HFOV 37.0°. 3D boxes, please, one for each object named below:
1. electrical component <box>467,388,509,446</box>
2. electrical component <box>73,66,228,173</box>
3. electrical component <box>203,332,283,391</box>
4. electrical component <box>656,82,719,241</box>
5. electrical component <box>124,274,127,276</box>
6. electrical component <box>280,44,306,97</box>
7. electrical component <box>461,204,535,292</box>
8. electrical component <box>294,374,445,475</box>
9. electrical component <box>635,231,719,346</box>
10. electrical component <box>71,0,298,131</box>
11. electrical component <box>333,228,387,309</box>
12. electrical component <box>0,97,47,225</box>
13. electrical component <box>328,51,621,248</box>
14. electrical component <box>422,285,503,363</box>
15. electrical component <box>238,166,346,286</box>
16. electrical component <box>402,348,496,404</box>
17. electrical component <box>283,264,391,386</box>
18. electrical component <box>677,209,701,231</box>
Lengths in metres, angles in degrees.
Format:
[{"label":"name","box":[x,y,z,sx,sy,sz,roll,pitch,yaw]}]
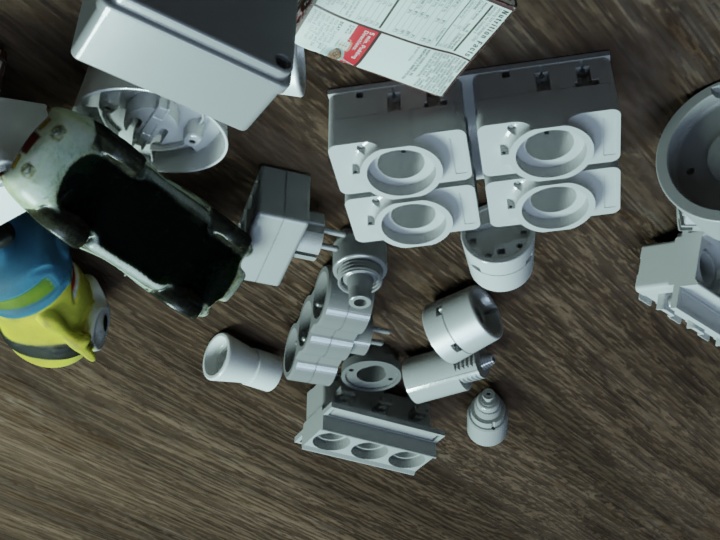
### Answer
[{"label":"electrical component","box":[0.124,0.139,1.044,0.040,0.040,0.078,-3,144,3]},{"label":"electrical component","box":[-0.133,-0.102,0.692,0.099,0.064,0.099,0,144,0]},{"label":"electrical component","box":[-0.103,0.086,0.970,0.065,0.044,0.044,22,138,-35]},{"label":"electrical component","box":[0.258,-0.067,0.710,0.108,0.108,0.060,-21,145,26]},{"label":"electrical component","box":[-0.142,-0.023,0.801,0.081,0.063,0.042,25,139,-30]},{"label":"electrical component","box":[-0.064,-0.129,0.672,0.055,0.045,0.045,-3,144,5]},{"label":"electrical component","box":[0.107,-0.016,0.821,0.055,0.055,0.047,-6,147,8]},{"label":"electrical component","box":[0.009,0.149,1.037,0.121,0.063,0.078,17,140,-22]},{"label":"electrical component","box":[0.280,0.017,0.856,0.121,0.078,0.063,27,158,-32]},{"label":"electrical component","box":[-0.092,-0.148,0.592,0.109,0.108,0.056,21,141,-27]},{"label":"electrical component","box":[0.000,0.000,0.834,0.043,0.062,0.043,0,144,0]},{"label":"electrical component","box":[-0.256,-0.062,0.702,0.113,0.057,0.078,-24,173,22]},{"label":"electrical component","box":[0.079,-0.076,0.732,0.186,0.060,0.105,-7,143,9]},{"label":"electrical component","box":[0.087,0.044,0.903,0.047,0.055,0.055,-29,135,28]},{"label":"electrical component","box":[-0.049,-0.028,0.808,0.076,0.047,0.083,11,142,-15]},{"label":"electrical component","box":[0.084,0.090,0.974,0.081,0.043,0.043,-18,140,23]},{"label":"electrical component","box":[-0.011,0.051,0.912,0.074,0.052,0.138,11,142,-15]},{"label":"electrical component","box":[0.260,-0.046,0.793,0.046,0.040,0.040,0,144,9]}]
